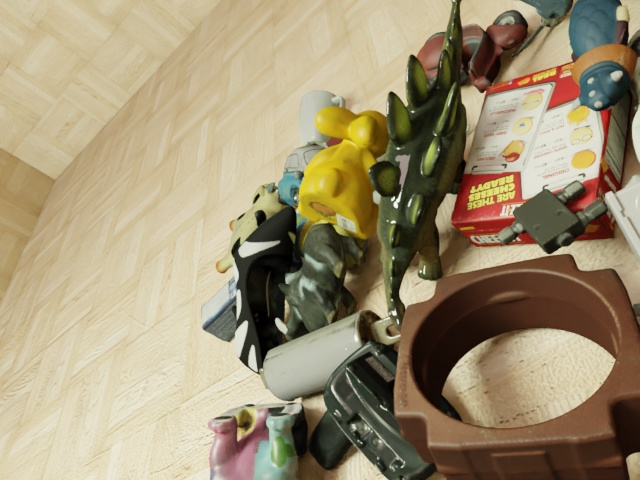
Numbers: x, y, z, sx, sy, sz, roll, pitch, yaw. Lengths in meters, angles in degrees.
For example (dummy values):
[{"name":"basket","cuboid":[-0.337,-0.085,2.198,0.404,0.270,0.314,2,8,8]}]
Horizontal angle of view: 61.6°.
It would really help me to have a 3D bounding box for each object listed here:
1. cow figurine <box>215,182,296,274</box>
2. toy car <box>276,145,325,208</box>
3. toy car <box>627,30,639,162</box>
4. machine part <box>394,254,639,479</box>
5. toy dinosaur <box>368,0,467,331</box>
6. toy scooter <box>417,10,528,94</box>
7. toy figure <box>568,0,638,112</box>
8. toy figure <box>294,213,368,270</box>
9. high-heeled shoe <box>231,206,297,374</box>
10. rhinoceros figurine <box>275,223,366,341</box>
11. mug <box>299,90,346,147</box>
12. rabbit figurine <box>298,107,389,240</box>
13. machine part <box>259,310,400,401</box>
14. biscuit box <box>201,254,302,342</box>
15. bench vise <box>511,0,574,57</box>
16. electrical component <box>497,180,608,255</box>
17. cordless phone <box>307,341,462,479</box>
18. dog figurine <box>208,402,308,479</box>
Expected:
[{"name":"cow figurine","cuboid":[-0.115,-0.027,1.008,0.127,0.085,0.195,-26,40,44]},{"name":"toy car","cuboid":[-0.012,-0.109,0.913,0.162,0.109,0.102,17,113,61]},{"name":"toy car","cuboid":[0.349,-0.136,0.549,0.056,0.073,0.202,-19,47,40]},{"name":"machine part","cuboid":[0.175,0.114,0.475,0.201,0.087,0.201,-15,34,25]},{"name":"toy dinosaur","cuboid":[0.135,-0.117,0.669,0.105,0.198,0.471,7,69,16]},{"name":"toy scooter","cuboid":[0.224,-0.271,0.826,0.184,0.075,0.135,-8,55,42]},{"name":"toy figure","cuboid":[0.293,-0.193,0.558,0.058,0.064,0.154,7,64,4]},{"name":"toy figure","cuboid":[0.000,0.000,0.848,0.180,0.082,0.089,11,77,50]},{"name":"high-heeled shoe","cuboid":[-0.071,0.083,0.807,0.145,0.086,0.248,51,125,38]},{"name":"rhinoceros figurine","cuboid":[-0.007,0.070,0.754,0.112,0.073,0.190,29,122,22]},{"name":"mug","cuboid":[0.007,-0.229,1.051,0.110,0.080,0.107,-11,64,40]},{"name":"rabbit figurine","cuboid":[0.040,-0.113,0.732,0.122,0.162,0.173,23,68,27]},{"name":"machine part","cuboid":[0.008,0.154,0.703,0.243,0.079,0.079,-29,41,32]},{"name":"biscuit box","cuboid":[-0.119,0.087,0.930,0.202,0.062,0.059,-42,35,16]},{"name":"bench vise","cuboid":[0.353,-0.336,0.665,0.241,0.223,0.129,26,63,24]},{"name":"electrical component","cuboid":[0.221,-0.017,0.517,0.094,0.021,0.063,-35,37,14]},{"name":"cordless phone","cuboid":[0.054,0.220,0.597,0.147,0.088,0.184,43,122,27]},{"name":"dog figurine","cuboid":[-0.072,0.312,0.638,0.109,0.191,0.219,-2,79,7]}]
